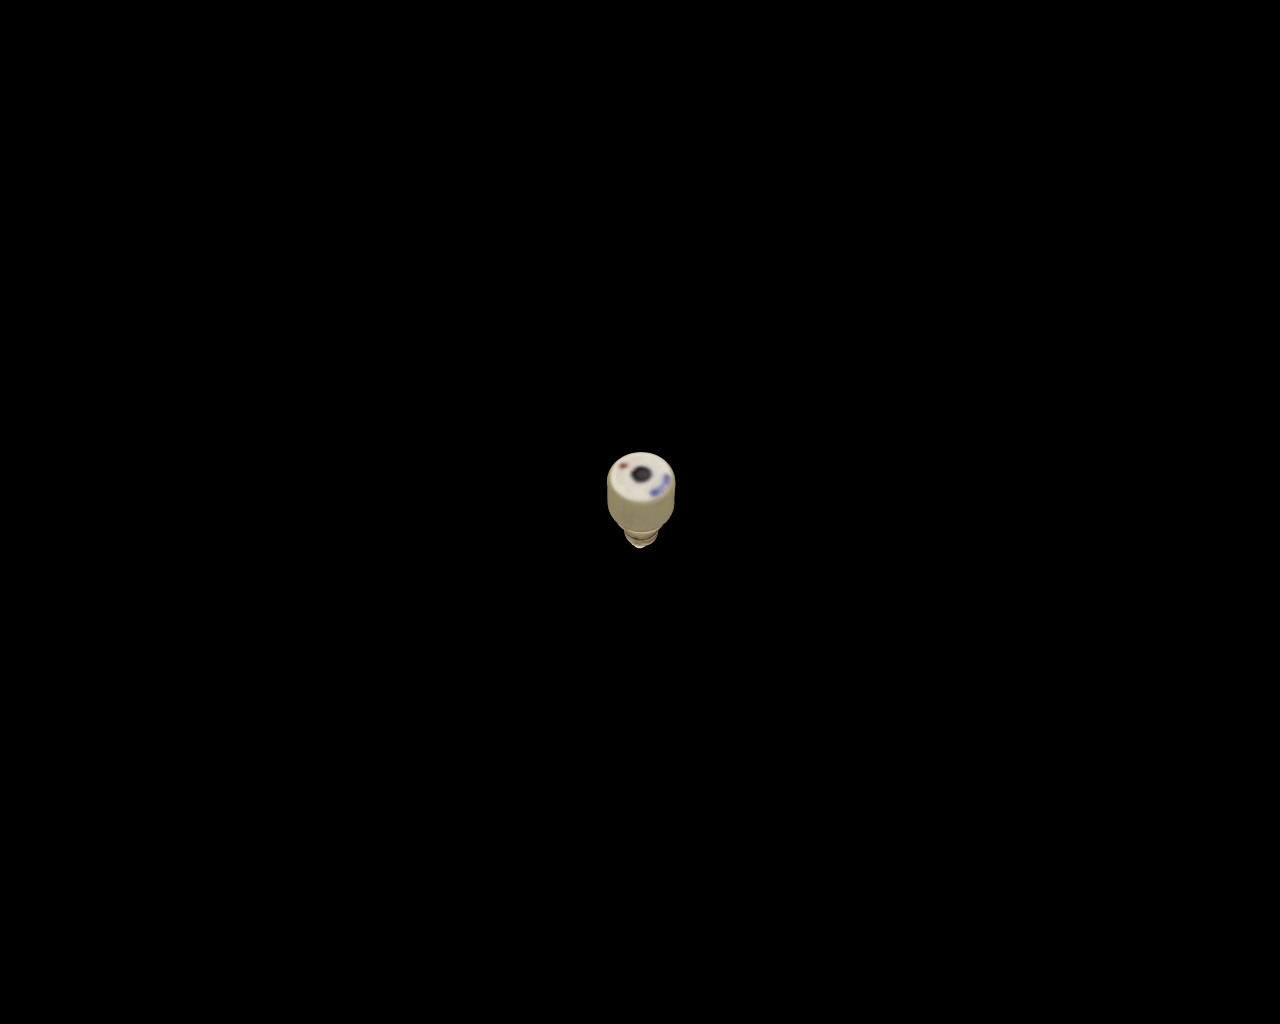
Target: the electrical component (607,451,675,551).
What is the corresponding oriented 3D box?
[{"bbox_3d":[0.001,-0.003,0.650,0.040,0.040,0.078,0,-36,0],"label":"electrical component"}]
